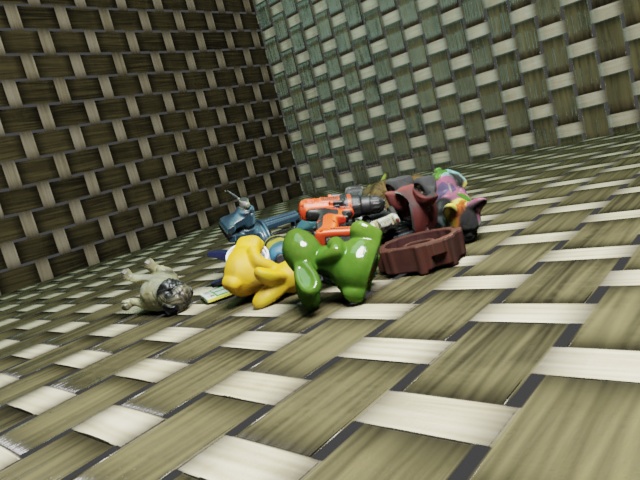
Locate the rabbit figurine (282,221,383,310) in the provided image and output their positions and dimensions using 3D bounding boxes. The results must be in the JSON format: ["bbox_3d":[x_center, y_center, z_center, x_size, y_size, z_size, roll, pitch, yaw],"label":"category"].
[{"bbox_3d":[0.009,0.044,0.942,0.170,0.159,0.121,16,-27,12],"label":"rabbit figurine"}]

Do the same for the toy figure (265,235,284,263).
[{"bbox_3d":[-0.094,0.035,1.327,0.082,0.089,0.180,-1,3,-11],"label":"toy figure"}]

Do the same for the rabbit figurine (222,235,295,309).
[{"bbox_3d":[-0.103,0.066,1.092,0.173,0.121,0.162,6,14,7],"label":"rabbit figurine"}]

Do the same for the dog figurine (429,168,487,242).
[{"bbox_3d":[0.297,-0.084,1.189,0.109,0.191,0.219,-8,-7,1],"label":"dog figurine"}]

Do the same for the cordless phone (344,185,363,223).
[{"bbox_3d":[0.111,-0.081,1.399,0.147,0.184,0.089,-8,51,-14],"label":"cordless phone"}]

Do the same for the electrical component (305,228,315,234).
[{"bbox_3d":[-0.021,0.002,1.155,0.119,0.047,0.075,-12,7,0],"label":"electrical component"}]

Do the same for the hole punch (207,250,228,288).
[{"bbox_3d":[-0.217,0.059,1.344,0.116,0.092,0.142,-14,-3,1],"label":"hole punch"}]

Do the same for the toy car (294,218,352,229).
[{"bbox_3d":[-0.003,-0.004,1.253,0.109,0.103,0.162,32,-29,-29],"label":"toy car"}]

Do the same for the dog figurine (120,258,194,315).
[{"bbox_3d":[-0.349,0.119,1.263,0.191,0.121,0.172,6,21,28],"label":"dog figurine"}]

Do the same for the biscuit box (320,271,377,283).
[{"bbox_3d":[0.030,0.052,1.111,0.063,0.059,0.203,-20,10,-33],"label":"biscuit box"}]

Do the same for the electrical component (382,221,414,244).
[{"bbox_3d":[0.175,-0.004,1.242,0.115,0.058,0.134,-19,9,-14],"label":"electrical component"}]

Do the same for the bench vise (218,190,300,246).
[{"bbox_3d":[-0.147,-0.033,1.449,0.241,0.223,0.129,-18,27,-23],"label":"bench vise"}]

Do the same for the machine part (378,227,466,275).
[{"bbox_3d":[0.196,0.022,1.047,0.179,0.056,0.179,-15,7,2],"label":"machine part"}]

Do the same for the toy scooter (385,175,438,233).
[{"bbox_3d":[0.205,-0.071,1.163,0.075,0.135,0.184,-19,12,-16],"label":"toy scooter"}]

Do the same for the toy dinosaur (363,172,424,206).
[{"bbox_3d":[0.130,-0.095,1.616,0.471,0.105,0.198,-28,11,39],"label":"toy dinosaur"}]

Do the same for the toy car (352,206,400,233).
[{"bbox_3d":[0.123,-0.046,1.222,0.073,0.056,0.202,-21,12,-6],"label":"toy car"}]
